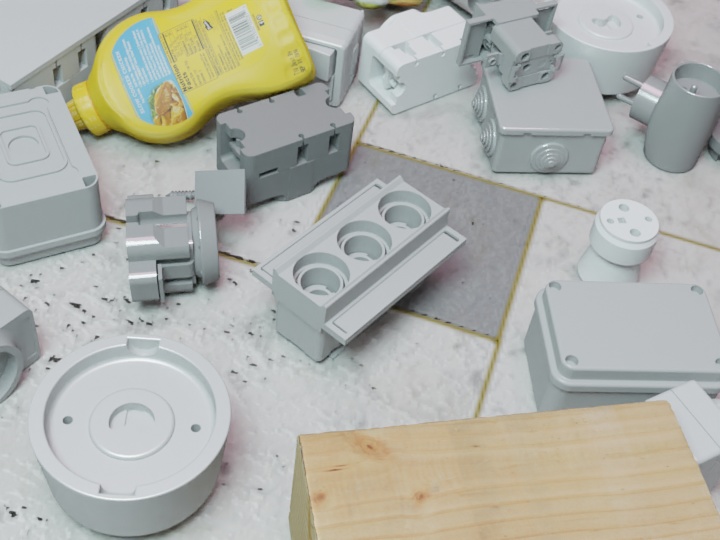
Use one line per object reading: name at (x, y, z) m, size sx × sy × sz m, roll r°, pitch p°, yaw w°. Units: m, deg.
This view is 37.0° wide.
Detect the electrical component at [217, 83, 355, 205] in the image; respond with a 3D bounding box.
electrical component at (-0.055, -0.089, 0.782) m, size 0.089 × 0.055 × 0.050 m, roll -22°, pitch 55°, yaw -25°

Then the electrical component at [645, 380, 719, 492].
electrical component at (0.203, 0.100, 0.641) m, size 0.077 × 0.065 × 0.047 m, roll -19°, pitch 54°, yaw -23°

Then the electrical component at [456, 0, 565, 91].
electrical component at (0.119, -0.173, 0.823) m, size 0.081 × 0.042 × 0.063 m, roll -18°, pitch 57°, yaw -21°

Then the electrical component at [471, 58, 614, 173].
electrical component at (0.141, -0.120, 0.841) m, size 0.100 × 0.048 × 0.099 m, roll 0°, pitch 49°, yaw -8°

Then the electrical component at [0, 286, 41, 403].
electrical component at (-0.239, 0.052, 0.635) m, size 0.056 × 0.050 × 0.089 m, roll 34°, pitch 53°, yaw 21°

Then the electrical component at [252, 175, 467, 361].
electrical component at (0.000, 0.000, 0.705) m, size 0.079 × 0.063 × 0.121 m, roll 36°, pitch 53°, yaw 22°

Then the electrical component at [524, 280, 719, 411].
electrical component at (0.168, 0.052, 0.685) m, size 0.113 × 0.057 × 0.078 m, roll 2°, pitch 48°, yaw -6°

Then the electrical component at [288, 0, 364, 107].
electrical component at (-0.052, -0.177, 0.857) m, size 0.096 × 0.061 × 0.061 m, roll 16°, pitch 48°, yaw 7°

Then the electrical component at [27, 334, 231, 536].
electrical component at (-0.127, 0.096, 0.603) m, size 0.108 × 0.060 × 0.108 m, roll 4°, pitch 48°, yaw -5°

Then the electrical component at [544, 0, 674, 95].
electrical component at (0.202, -0.192, 0.905) m, size 0.108 × 0.060 × 0.108 m, roll 4°, pitch 48°, yaw -4°

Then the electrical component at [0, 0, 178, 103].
electrical component at (-0.240, -0.187, 0.842) m, size 0.105 × 0.060 × 0.186 m, roll 29°, pitch 51°, yaw 17°

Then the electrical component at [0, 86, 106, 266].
electrical component at (-0.227, -0.065, 0.736) m, size 0.078 × 0.057 × 0.113 m, roll -16°, pitch 53°, yaw -21°

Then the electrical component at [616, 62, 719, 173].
electrical component at (0.238, -0.127, 0.841) m, size 0.079 × 0.077 × 0.043 m, roll 32°, pitch 52°, yaw 20°

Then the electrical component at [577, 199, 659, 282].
electrical component at (0.180, -0.016, 0.748) m, size 0.045 × 0.055 × 0.045 m, roll 4°, pitch 48°, yaw -4°

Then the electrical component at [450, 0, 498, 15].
electrical component at (0.109, -0.274, 0.945) m, size 0.099 × 0.099 × 0.064 m, roll -31°, pitch 65°, yaw -30°

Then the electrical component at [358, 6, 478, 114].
electrical component at (0.048, -0.174, 0.875) m, size 0.089 × 0.050 × 0.055 m, roll -24°, pitch 56°, yaw -26°

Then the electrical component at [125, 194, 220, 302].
electrical component at (-0.123, -0.017, 0.708) m, size 0.057 × 0.058 × 0.078 m, roll -5°, pitch 49°, yaw -8°
